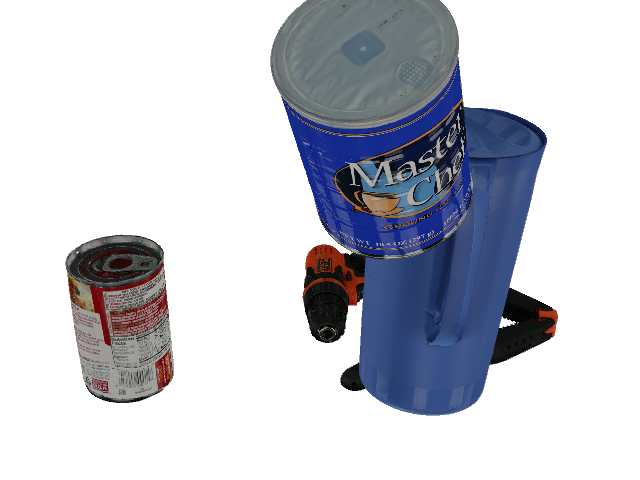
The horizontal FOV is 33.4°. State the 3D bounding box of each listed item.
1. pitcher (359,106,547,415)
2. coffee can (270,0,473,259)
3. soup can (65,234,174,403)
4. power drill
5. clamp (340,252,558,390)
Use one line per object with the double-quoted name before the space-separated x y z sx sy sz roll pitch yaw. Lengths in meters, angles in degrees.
"pitcher" 0.096 0.020 0.856 0.145 0.243 0.148 25 31 37
"coffee can" 0.035 -0.068 0.631 0.103 0.102 0.140 0 -32 12
"soup can" -0.141 0.056 0.763 0.068 0.102 0.068 -1 29 0
"power drill" 0.073 0.056 1.229 0.187 0.057 0.184 -2 28 -1
"clamp" 0.118 0.084 1.017 0.210 0.164 0.036 6 -42 9
